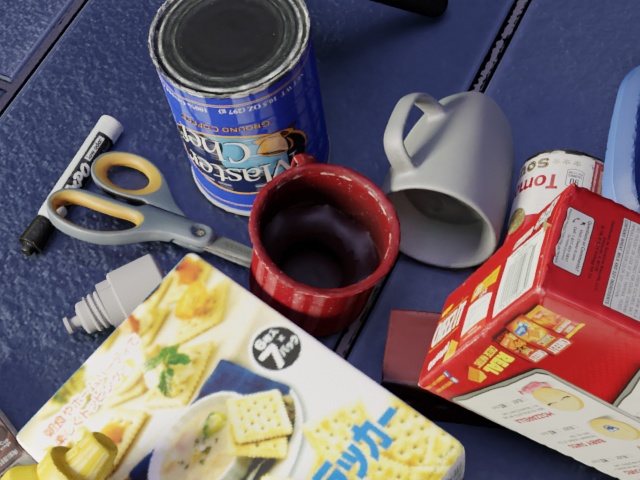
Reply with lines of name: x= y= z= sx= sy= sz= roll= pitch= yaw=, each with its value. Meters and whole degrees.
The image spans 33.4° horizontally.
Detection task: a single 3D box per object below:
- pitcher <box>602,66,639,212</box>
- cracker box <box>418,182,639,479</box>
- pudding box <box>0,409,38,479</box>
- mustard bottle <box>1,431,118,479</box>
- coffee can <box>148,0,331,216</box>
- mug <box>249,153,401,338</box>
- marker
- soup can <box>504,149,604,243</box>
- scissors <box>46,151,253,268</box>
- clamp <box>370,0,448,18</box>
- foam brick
pitcher: x=0.246 y=-0.048 z=0.661 sx=0.145 sy=0.149 sz=0.242 roll=8 pitch=58 yaw=11
cracker box: x=0.180 y=0.069 z=0.551 sx=0.213 sy=0.164 sz=0.072 roll=24 pitch=63 yaw=-4
pudding box: x=-0.244 y=0.142 z=0.664 sx=0.113 sy=0.039 sz=0.090 roll=-39 pitch=63 yaw=-15
mustard bottle: x=-0.173 y=0.180 z=0.572 sx=0.192 sy=0.058 sz=0.096 roll=-51 pitch=24 yaw=6
coffee can: x=-0.049 y=-0.095 z=0.719 sx=0.103 sy=0.140 sz=0.103 roll=-3 pitch=60 yaw=5
mug: x=-0.004 y=0.001 z=0.684 sx=0.093 sy=0.081 sz=0.117 roll=-7 pitch=63 yaw=-13
marker: x=-0.181 y=-0.039 z=0.772 sx=0.020 sy=0.020 sz=0.121 roll=20 pitch=64 yaw=17
soup can: x=0.152 y=0.002 z=0.682 sx=0.068 sy=0.068 sz=0.102 roll=11 pitch=62 yaw=12
scissors: x=-0.088 y=-0.017 z=0.749 sx=0.201 sy=0.016 sz=0.096 roll=10 pitch=46 yaw=-1
clamp: x=0.007 y=-0.191 z=0.757 sx=0.164 sy=0.210 sz=0.036 roll=13 pitch=99 yaw=8
foam brick: x=0.078 y=0.079 z=0.655 sx=0.078 sy=0.053 sz=0.051 roll=5 pitch=61 yaw=10
